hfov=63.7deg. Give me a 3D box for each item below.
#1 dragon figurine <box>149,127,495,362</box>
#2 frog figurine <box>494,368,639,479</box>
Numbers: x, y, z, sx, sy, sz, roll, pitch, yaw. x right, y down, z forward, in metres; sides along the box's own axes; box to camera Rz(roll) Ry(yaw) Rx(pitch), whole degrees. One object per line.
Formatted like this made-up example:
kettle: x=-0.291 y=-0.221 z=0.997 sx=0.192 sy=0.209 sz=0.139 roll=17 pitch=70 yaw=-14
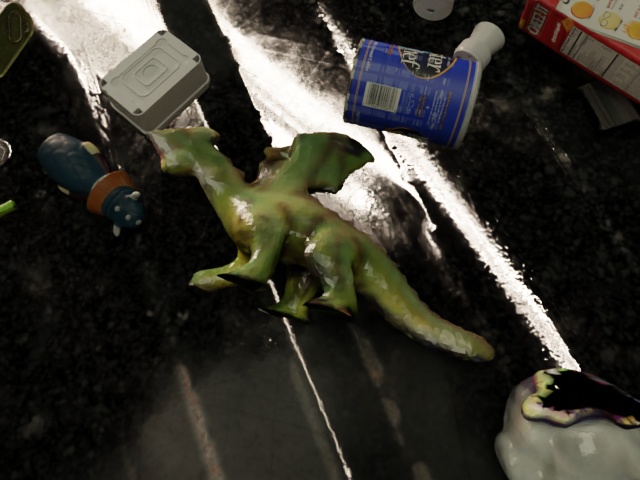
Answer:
dragon figurine: x=0.002 y=-0.029 z=0.569 sx=0.410 sy=0.120 sz=0.248 roll=17 pitch=63 yaw=-2
frog figurine: x=0.237 y=0.211 z=0.486 sx=0.137 sy=0.124 sz=0.157 roll=-4 pitch=106 yaw=-9
